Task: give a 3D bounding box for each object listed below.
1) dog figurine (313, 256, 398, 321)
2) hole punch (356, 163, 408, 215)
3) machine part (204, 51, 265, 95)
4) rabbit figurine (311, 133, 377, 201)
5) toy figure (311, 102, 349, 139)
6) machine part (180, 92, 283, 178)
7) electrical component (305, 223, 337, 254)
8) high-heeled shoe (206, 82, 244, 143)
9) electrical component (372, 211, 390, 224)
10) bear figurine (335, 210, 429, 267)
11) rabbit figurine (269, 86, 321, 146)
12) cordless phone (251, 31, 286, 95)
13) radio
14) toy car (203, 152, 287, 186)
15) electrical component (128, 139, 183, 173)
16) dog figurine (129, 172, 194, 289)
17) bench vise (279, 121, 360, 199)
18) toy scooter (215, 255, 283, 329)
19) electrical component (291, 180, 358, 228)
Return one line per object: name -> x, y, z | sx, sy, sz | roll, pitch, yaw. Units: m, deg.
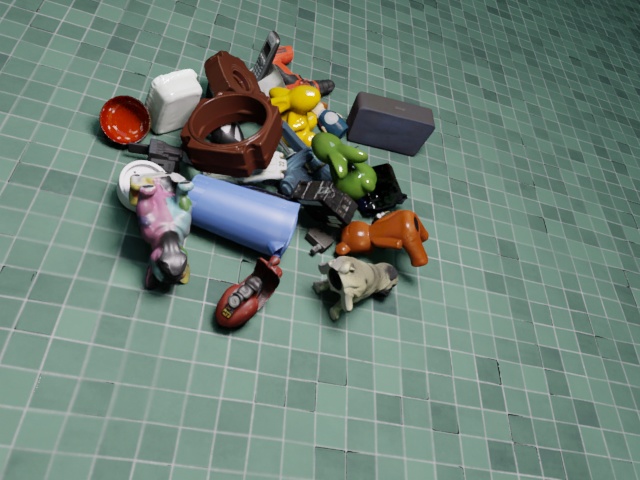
dog figurine -> 0.101, 0.075, 1.167 | 0.190, 0.172, 0.121 | -20, 76, -25
hole punch -> 0.140, -0.124, 1.387 | 0.142, 0.092, 0.115 | -16, 82, -36
machine part -> -0.214, -0.395, 1.366 | 0.179, 0.056, 0.179 | 41, 32, -33
rabbit figurine -> 0.043, -0.169, 1.230 | 0.121, 0.159, 0.170 | -44, 110, -4
toy figure -> 0.012, -0.347, 1.504 | 0.154, 0.057, 0.064 | 43, 50, 11
machine part -> -0.198, -0.244, 1.218 | 0.202, 0.087, 0.201 | 10, 54, 11
electrical component -> -0.003, -0.004, 1.269 | 0.063, 0.021, 0.094 | 41, 47, 10
high-heeled shoe -> -0.231, -0.341, 1.387 | 0.145, 0.086, 0.249 | 22, 56, -9
electrical component -> 0.166, -0.025, 1.341 | 0.102, 0.045, 0.078 | 46, 50, 13
bear figurine -> 0.144, 0.003, 1.267 | 0.131, 0.196, 0.120 | 55, 29, -34
rabbit figurine -> -0.063, -0.337, 1.393 | 0.162, 0.173, 0.122 | 24, 54, -11
cordless phone -> -0.129, -0.447, 1.437 | 0.089, 0.184, 0.147 | -6, 58, -32
radio -> 0.194, -0.323, 1.514 | 0.230, 0.131, 0.073 | 11, 52, -15
toy car -> -0.175, -0.162, 1.250 | 0.202, 0.056, 0.073 | -6, 70, 9
electrical component -> -0.374, -0.190, 1.220 | 0.119, 0.074, 0.048 | 9, 53, -22
dog figurine -> -0.314, -0.015, 1.073 | 0.108, 0.219, 0.192 | -7, 20, -30
bench vise -> -0.046, -0.211, 1.336 | 0.224, 0.129, 0.240 | -37, 87, -29
toy scooter -> -0.131, 0.094, 1.074 | 0.075, 0.135, 0.184 | 42, 52, 7
electrical component -> 0.017, -0.081, 1.240 | 0.134, 0.115, 0.058 | 42, 69, -42
